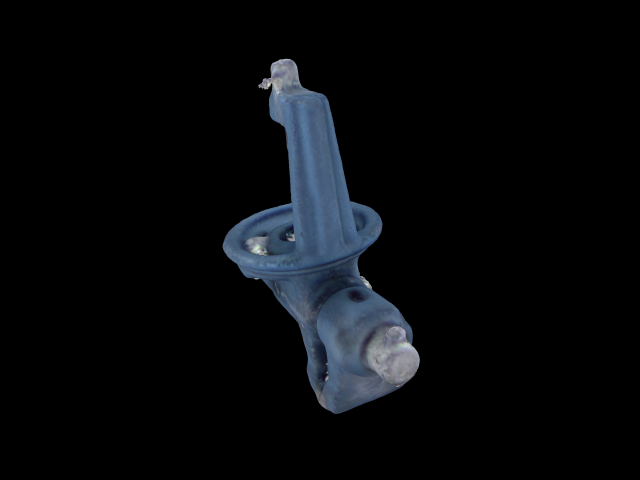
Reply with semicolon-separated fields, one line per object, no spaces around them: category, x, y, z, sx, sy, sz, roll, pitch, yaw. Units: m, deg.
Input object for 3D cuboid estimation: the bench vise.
bench vise;0.012;-0.004;0.407;0.122;0.220;0.206;-31;48;-33
